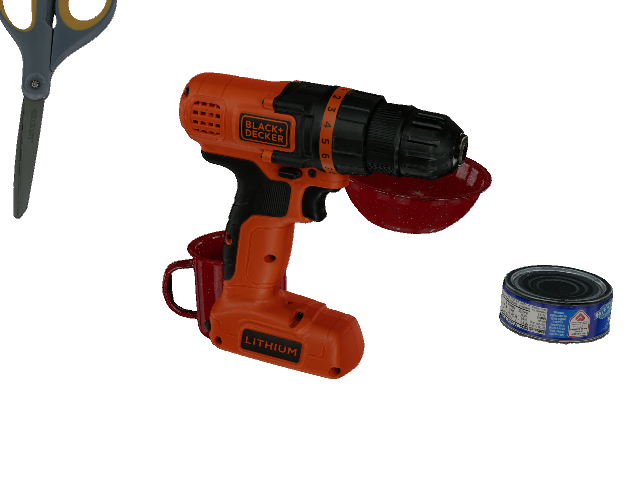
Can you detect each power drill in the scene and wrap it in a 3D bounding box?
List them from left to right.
[{"bbox_3d":[-0.003,-0.009,0.681,0.185,0.188,0.057,13,25,21],"label":"power drill"}]

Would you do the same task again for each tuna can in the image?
[{"bbox_3d":[0.184,0.048,0.834,0.086,0.034,0.086,1,19,-1],"label":"tuna can"}]

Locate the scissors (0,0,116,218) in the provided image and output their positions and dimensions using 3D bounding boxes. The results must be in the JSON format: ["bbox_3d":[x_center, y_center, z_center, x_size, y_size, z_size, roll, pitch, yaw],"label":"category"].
[{"bbox_3d":[-0.184,-0.118,0.759,0.096,0.202,0.016,-10,-13,-11],"label":"scissors"}]

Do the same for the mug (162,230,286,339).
[{"bbox_3d":[-0.084,0.043,0.961,0.117,0.081,0.093,-3,19,-7],"label":"mug"}]

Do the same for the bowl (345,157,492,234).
[{"bbox_3d":[0.091,-0.049,1.093,0.162,0.055,0.162,4,24,-2],"label":"bowl"}]
